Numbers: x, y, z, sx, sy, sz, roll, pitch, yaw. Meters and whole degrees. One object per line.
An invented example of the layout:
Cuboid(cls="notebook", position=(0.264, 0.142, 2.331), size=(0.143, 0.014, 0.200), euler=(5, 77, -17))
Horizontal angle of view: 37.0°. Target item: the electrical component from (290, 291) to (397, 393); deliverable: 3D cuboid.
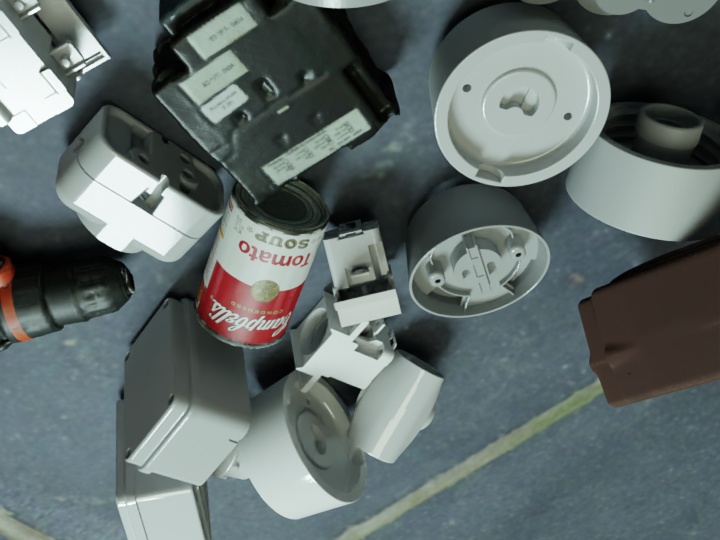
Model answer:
Cuboid(cls="electrical component", position=(-0.012, 0.055, 0.799), size=(0.064, 0.042, 0.081), euler=(26, 121, -28))

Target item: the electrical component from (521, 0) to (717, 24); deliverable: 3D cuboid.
Cuboid(cls="electrical component", position=(0.147, -0.172, 0.620), size=(0.138, 0.073, 0.052), euler=(5, 128, -13))

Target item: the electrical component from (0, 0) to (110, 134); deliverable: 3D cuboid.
Cuboid(cls="electrical component", position=(-0.208, -0.140, 0.595), size=(0.079, 0.063, 0.121), euler=(-26, 128, 12))

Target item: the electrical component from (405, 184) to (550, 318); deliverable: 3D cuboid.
Cuboid(cls="electrical component", position=(0.079, -0.010, 0.747), size=(0.099, 0.064, 0.099), euler=(-5, 129, -6))

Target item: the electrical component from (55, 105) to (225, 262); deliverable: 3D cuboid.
Cuboid(cls="electrical component", position=(-0.142, -0.051, 0.684), size=(0.095, 0.053, 0.059), euler=(33, 117, -30))

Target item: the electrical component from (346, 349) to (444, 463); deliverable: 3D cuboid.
Cuboid(cls="electrical component", position=(0.034, 0.107, 0.842), size=(0.077, 0.044, 0.079), euler=(-60, 153, 4))

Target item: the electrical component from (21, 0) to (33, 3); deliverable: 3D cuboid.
Cuboid(cls="electrical component", position=(-0.142, -0.202, 0.527), size=(0.109, 0.108, 0.056), euler=(-32, 129, 16))

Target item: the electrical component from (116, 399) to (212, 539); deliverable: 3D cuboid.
Cuboid(cls="electrical component", position=(-0.149, 0.164, 0.823), size=(0.056, 0.108, 0.108), euler=(-9, 130, -5))

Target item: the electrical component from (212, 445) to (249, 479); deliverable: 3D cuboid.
Cuboid(cls="electrical component", position=(-0.090, 0.146, 0.860), size=(0.062, 0.048, 0.048), euler=(20, 123, -33))

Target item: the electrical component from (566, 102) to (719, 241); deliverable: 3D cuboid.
Cuboid(cls="electrical component", position=(0.192, -0.072, 0.691), size=(0.108, 0.108, 0.060), euler=(2, 122, -11))

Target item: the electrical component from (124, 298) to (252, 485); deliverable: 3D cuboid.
Cuboid(cls="electrical component", position=(-0.124, 0.084, 0.759), size=(0.057, 0.113, 0.078), euler=(24, 121, -29))

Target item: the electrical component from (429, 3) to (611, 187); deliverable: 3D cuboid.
Cuboid(cls="electrical component", position=(0.094, -0.113, 0.668), size=(0.108, 0.060, 0.108), euler=(-5, 129, -6))

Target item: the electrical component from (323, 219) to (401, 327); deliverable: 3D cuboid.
Cuboid(cls="electrical component", position=(0.000, 0.000, 0.737), size=(0.042, 0.081, 0.063), euler=(-14, 101, 2))

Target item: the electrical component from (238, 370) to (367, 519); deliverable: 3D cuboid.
Cuboid(cls="electrical component", position=(-0.050, 0.137, 0.820), size=(0.060, 0.108, 0.108), euler=(-28, 128, 21))

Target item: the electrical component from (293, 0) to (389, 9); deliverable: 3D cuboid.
Cuboid(cls="electrical component", position=(-0.011, -0.185, 0.570), size=(0.099, 0.099, 0.064), euler=(-6, 136, -5))
